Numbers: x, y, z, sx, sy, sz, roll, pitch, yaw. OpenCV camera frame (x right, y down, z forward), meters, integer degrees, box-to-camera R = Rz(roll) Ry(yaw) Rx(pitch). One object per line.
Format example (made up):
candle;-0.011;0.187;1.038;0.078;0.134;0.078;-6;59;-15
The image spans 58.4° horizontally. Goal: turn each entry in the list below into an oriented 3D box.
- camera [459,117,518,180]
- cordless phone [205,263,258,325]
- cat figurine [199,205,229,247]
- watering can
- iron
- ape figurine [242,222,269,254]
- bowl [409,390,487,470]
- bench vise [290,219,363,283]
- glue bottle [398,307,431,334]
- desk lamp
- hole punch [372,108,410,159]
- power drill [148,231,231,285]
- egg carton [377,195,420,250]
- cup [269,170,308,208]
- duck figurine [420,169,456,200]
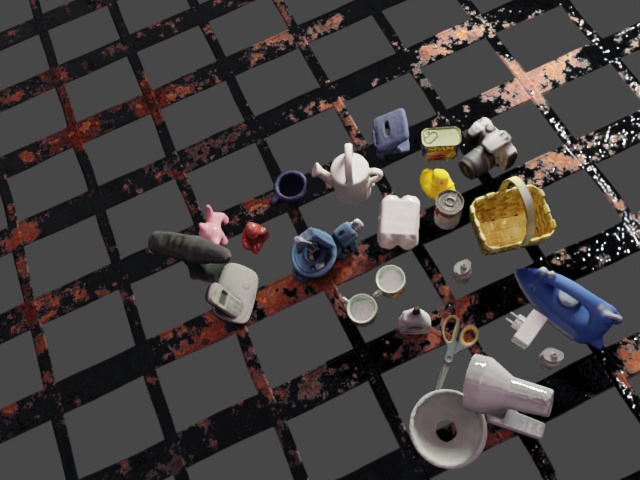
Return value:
camera;0.424;-0.235;1.501;0.137;0.101;0.143;-35;68;-7
cordless phone;-0.221;0.118;1.397;0.094;0.185;0.147;5;69;10
cat figurine;-0.286;-0.030;1.503;0.067;0.118;0.128;-8;67;5
watering can;0.070;-0.172;1.472;0.173;0.194;0.101;-20;67;-1
iron;0.565;0.127;1.313;0.257;0.141;0.119;38;77;20
ape figurine;-0.174;-0.016;1.496;0.078;0.092;0.076;-21;67;-1
bowl;0.280;0.420;1.267;0.167;0.075;0.167;-3;68;7
bench vise;0.004;-0.002;1.397;0.121;0.220;0.207;34;76;19
glue bottle;0.219;0.182;1.319;0.078;0.173;0.037;-5;67;6
desk lamp;0.398;0.332;1.212;0.203;0.214;0.118;15;71;14
hole punch;0.192;-0.292;1.560;0.101;0.091;0.108;-8;67;5
power drill;-0.301;0.044;1.425;0.229;0.209;0.076;13;70;13
egg carton;0.201;-0.046;1.471;0.107;0.069;0.150;2;68;8
cup;-0.081;-0.116;1.523;0.118;0.095;0.091;-42;69;-10
duck figurine;0.308;-0.156;1.493;0.077;0.086;0.104;-44;69;-10
